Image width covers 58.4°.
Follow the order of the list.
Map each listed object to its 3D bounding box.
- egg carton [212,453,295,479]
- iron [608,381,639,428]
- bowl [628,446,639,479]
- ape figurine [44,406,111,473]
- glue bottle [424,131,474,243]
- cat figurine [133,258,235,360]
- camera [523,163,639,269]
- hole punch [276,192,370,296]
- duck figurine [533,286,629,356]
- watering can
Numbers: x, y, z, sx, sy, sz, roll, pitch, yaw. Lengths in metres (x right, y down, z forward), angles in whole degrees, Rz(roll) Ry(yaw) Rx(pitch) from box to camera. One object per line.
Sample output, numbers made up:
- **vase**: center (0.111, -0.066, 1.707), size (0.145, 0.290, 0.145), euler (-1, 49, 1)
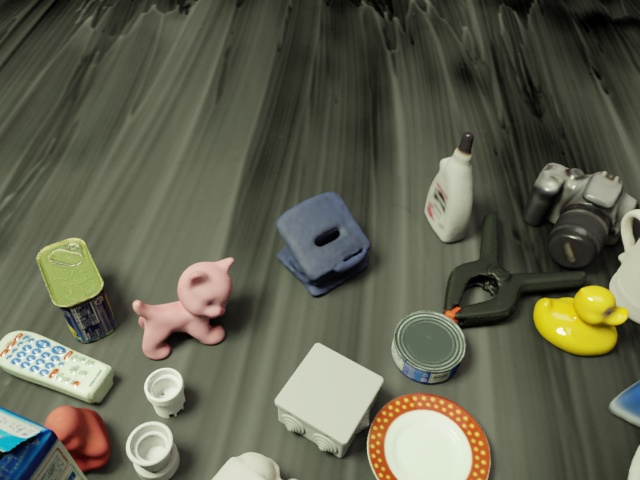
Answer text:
- **egg carton**: center (-0.077, 0.272, 0.522), size (0.107, 0.069, 0.150), euler (29, 52, 21)
- **iron**: center (0.463, 0.153, 0.615), size (0.258, 0.141, 0.118), euler (1, 48, -3)
- **bowl**: center (0.369, 0.271, 0.547), size (0.167, 0.075, 0.167), euler (2, 48, -2)
- **ape figurine**: center (-0.248, 0.195, 0.567), size (0.077, 0.092, 0.076), euler (14, 48, 9)
- **glue bottle**: center (0.185, -0.078, 0.788), size (0.037, 0.173, 0.078), euler (-15, 50, -16)
- **cat figurine**: center (-0.154, 0.071, 0.669), size (0.128, 0.118, 0.067), euler (-15, 50, -17)
- **camera**: center (0.361, -0.036, 0.809), size (0.143, 0.101, 0.137), euler (28, 52, 21)
- **hole punch**: center (0.007, 0.003, 0.759), size (0.109, 0.091, 0.100), euler (-29, 55, -26)
- **duck figurine**: center (0.322, 0.089, 0.703), size (0.104, 0.086, 0.077), euler (18, 49, 13)
- **watering can**: center (0.451, 0.020, 0.701), size (0.172, 0.194, 0.101), euler (33, 54, 24)
